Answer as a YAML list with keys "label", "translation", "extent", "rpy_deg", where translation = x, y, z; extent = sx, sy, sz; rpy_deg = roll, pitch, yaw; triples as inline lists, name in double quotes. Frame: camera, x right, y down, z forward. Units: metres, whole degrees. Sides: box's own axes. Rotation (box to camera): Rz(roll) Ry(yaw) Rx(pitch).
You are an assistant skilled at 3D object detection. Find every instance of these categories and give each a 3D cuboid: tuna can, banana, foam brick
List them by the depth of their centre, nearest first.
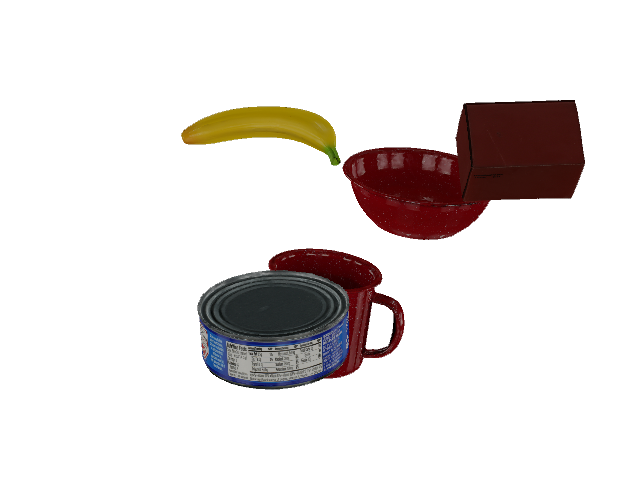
- label: "tuna can"
  translation: [-0.026, 0.050, 0.606]
  extent: [0.086, 0.034, 0.086]
  rpy_deg: [-2, 23, 0]
- label: "foam brick"
  translation: [0.136, -0.061, 0.732]
  extent: [0.078, 0.051, 0.053]
  rpy_deg: [-1, -24, -1]
- label: "banana"
  translation: [-0.063, -0.131, 1.253]
  extent: [0.198, 0.037, 0.069]
  rpy_deg: [8, 41, 17]

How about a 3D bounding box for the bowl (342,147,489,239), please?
- label: "bowl"
  translation: [0.101, -0.043, 1.089]
  extent: [0.162, 0.055, 0.162]
  rpy_deg: [4, 23, -2]

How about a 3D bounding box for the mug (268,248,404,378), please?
- label: "mug"
  translation: [0.011, 0.063, 0.874]
  extent: [0.117, 0.081, 0.093]
  rpy_deg: [11, 20, 12]
